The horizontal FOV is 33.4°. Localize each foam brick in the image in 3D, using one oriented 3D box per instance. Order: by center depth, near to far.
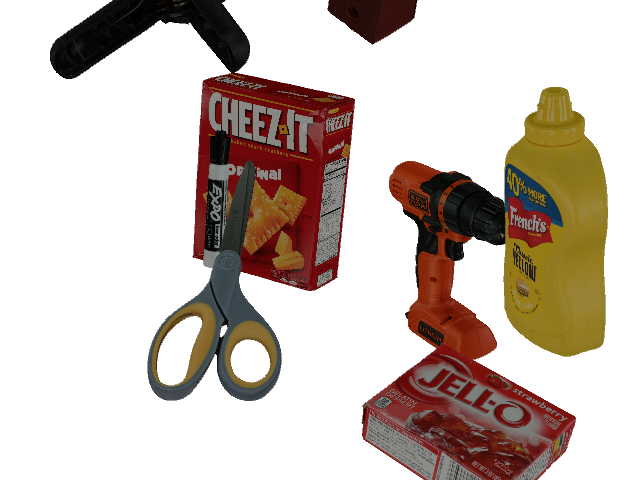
[{"bbox_3d":[0.044,-0.203,0.825,0.051,0.053,0.078,-38,-23,-28],"label":"foam brick"}]

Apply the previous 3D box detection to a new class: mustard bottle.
[{"bbox_3d":[0.169,-0.018,0.773,0.058,0.192,0.096,-13,28,-15],"label":"mustard bottle"}]

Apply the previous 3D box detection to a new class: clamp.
[{"bbox_3d":[-0.084,-0.153,0.674,0.120,0.171,0.039,10,-43,12],"label":"clamp"}]

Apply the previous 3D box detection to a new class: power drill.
[{"bbox_3d":[0.138,0.024,1.075,0.057,0.188,0.185,-15,25,-24],"label":"power drill"}]

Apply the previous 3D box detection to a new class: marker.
[{"bbox_3d":[-0.090,-0.036,0.933,0.020,0.121,0.020,4,15,-1],"label":"marker"}]

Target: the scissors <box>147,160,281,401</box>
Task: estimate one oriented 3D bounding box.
[{"bbox_3d":[-0.050,0.030,0.738,0.096,0.201,0.016,21,-34,11],"label":"scissors"}]

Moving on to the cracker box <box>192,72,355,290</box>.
[{"bbox_3d":[-0.057,-0.066,1.197,0.164,0.214,0.072,16,23,26],"label":"cracker box"}]

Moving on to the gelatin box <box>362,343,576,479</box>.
[{"bbox_3d":[0.078,0.099,0.569,0.089,0.030,0.073,29,41,31],"label":"gelatin box"}]
